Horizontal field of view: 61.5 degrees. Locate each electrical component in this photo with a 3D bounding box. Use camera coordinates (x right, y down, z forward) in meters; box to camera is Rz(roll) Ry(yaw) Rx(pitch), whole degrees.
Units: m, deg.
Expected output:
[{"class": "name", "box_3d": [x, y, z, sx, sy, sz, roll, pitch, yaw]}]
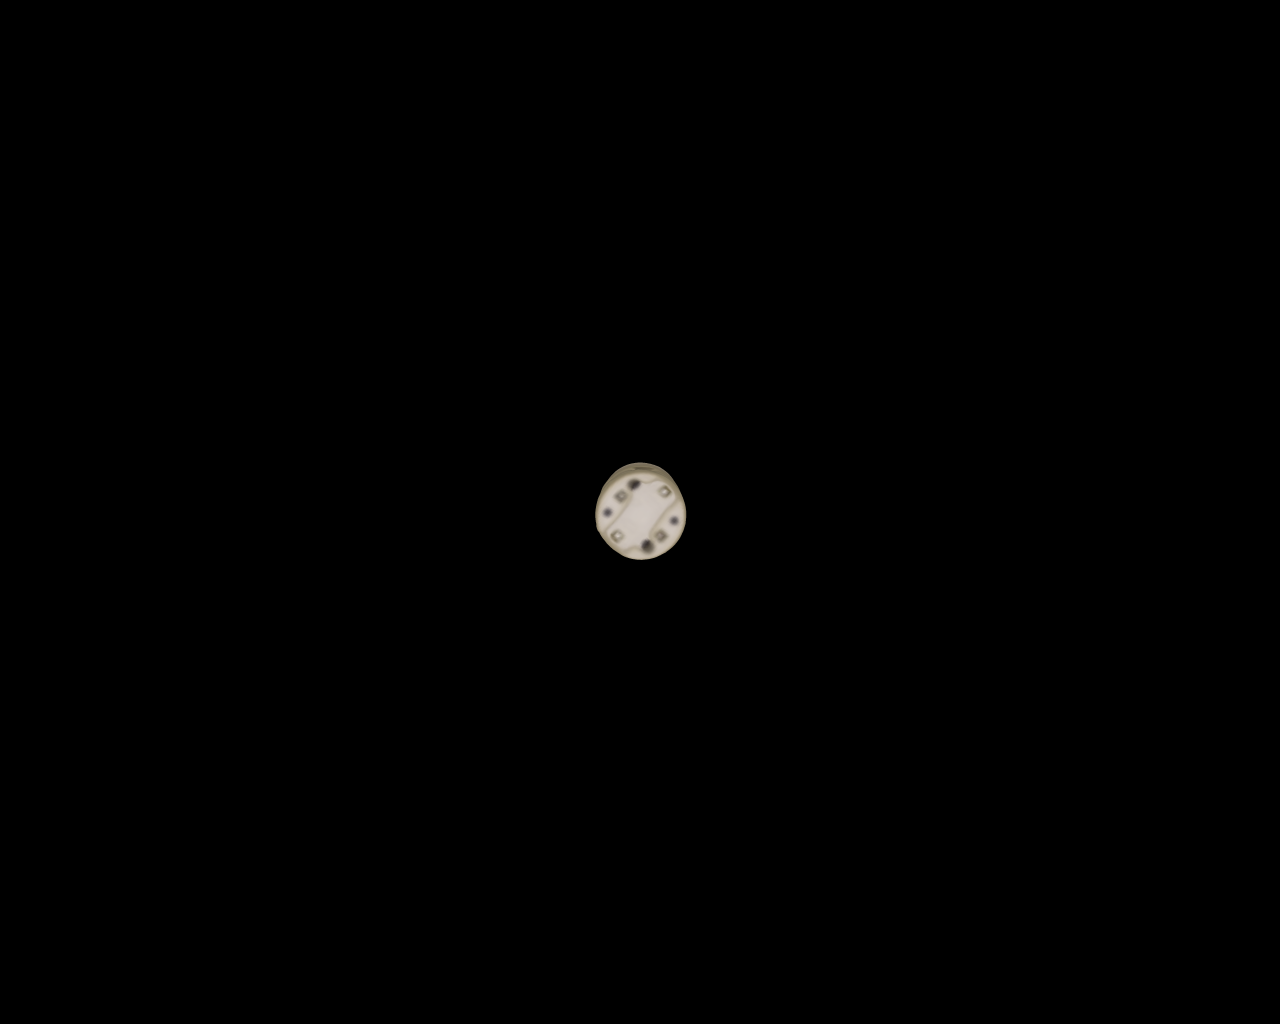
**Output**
[{"class": "electrical component", "box_3d": [0.001, -0.003, 0.650, 0.055, 0.055, 0.047, 0, 13, 0]}]
